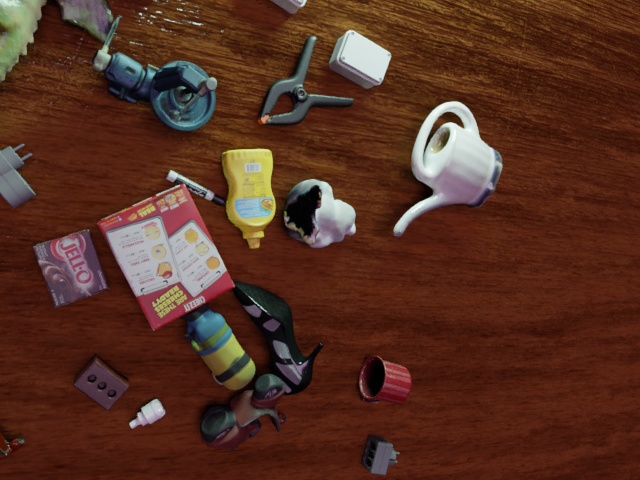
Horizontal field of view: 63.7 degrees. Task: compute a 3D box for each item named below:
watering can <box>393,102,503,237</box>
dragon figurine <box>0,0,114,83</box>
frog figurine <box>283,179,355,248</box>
[{"bbox_3d":[0.290,-0.137,1.165,0.223,0.104,0.350,25,80,-23],"label":"watering can"},{"bbox_3d":[-0.464,-0.379,0.845,0.244,0.122,0.409,-7,94,-31],"label":"dragon figurine"},{"bbox_3d":[0.003,-0.053,1.061,0.160,0.122,0.138,-1,82,-59],"label":"frog figurine"}]
